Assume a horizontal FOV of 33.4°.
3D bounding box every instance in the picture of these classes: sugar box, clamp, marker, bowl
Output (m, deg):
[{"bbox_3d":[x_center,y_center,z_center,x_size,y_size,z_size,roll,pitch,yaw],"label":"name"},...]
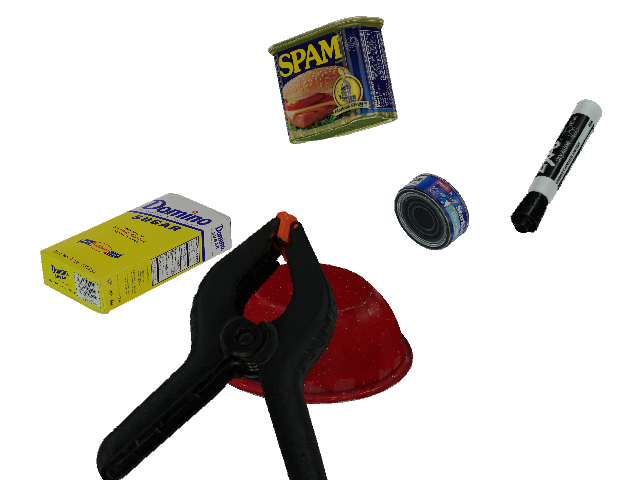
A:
[{"bbox_3d":[-0.183,0.008,1.079,0.093,0.048,0.175,22,38,33],"label":"sugar box"},{"bbox_3d":[-0.029,0.066,0.558,0.120,0.171,0.039,20,-24,12],"label":"clamp"},{"bbox_3d":[0.161,-0.050,0.727,0.020,0.121,0.020,25,-31,16],"label":"marker"},{"bbox_3d":[-0.008,0.059,0.804,0.162,0.055,0.162,3,22,-1],"label":"bowl"}]

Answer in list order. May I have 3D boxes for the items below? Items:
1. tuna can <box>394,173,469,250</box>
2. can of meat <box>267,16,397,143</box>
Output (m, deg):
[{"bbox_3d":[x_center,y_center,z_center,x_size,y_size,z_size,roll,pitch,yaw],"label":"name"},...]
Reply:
[{"bbox_3d":[0.127,-0.032,1.228,0.033,0.086,0.086,-38,22,-31],"label":"tuna can"},{"bbox_3d":[0.011,-0.132,0.895,0.102,0.084,0.057,-12,-1,40],"label":"can of meat"}]
